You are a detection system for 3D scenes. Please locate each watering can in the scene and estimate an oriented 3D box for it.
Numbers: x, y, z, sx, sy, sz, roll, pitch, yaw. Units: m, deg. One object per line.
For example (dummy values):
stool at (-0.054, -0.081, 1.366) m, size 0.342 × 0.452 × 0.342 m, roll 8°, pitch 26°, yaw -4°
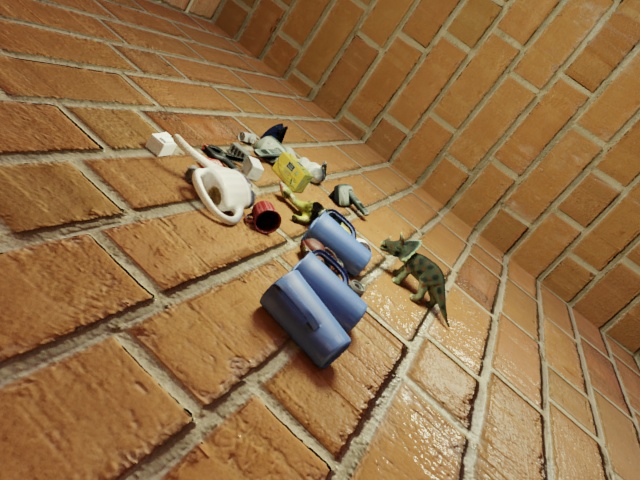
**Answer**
watering can at (-0.338, -0.202, 1.692) m, size 0.225 × 0.102 × 0.351 m, roll -8°, pitch 65°, yaw -59°

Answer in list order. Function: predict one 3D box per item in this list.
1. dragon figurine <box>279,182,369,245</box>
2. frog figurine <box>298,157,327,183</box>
dragon figurine at (0.006, -0.103, 2.047) m, size 0.408 × 0.121 × 0.246 m, roll 31°, pitch 14°, yaw -14°
frog figurine at (-0.050, -0.330, 2.444) m, size 0.159 × 0.120 × 0.140 m, roll 1°, pitch 30°, yaw 8°
